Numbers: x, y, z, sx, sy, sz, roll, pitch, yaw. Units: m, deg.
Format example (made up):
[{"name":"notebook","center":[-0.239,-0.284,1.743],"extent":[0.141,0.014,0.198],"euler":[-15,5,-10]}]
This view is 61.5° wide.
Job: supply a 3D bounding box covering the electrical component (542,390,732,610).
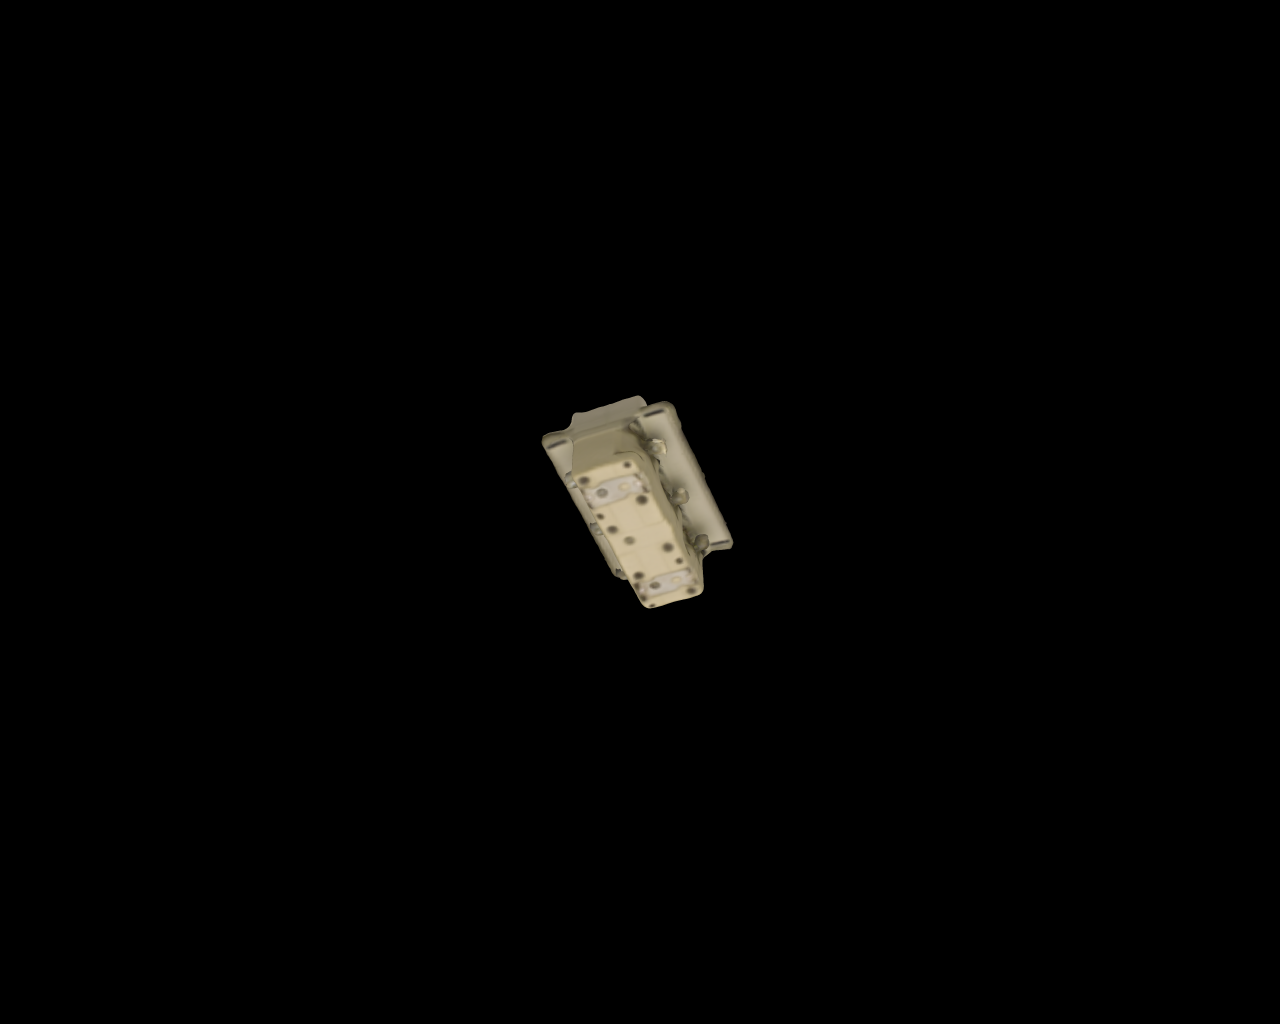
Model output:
[{"name":"electrical component","center":[0.001,-0.003,0.650],"extent":[0.079,0.121,0.063],"euler":[-16,39,13]}]
